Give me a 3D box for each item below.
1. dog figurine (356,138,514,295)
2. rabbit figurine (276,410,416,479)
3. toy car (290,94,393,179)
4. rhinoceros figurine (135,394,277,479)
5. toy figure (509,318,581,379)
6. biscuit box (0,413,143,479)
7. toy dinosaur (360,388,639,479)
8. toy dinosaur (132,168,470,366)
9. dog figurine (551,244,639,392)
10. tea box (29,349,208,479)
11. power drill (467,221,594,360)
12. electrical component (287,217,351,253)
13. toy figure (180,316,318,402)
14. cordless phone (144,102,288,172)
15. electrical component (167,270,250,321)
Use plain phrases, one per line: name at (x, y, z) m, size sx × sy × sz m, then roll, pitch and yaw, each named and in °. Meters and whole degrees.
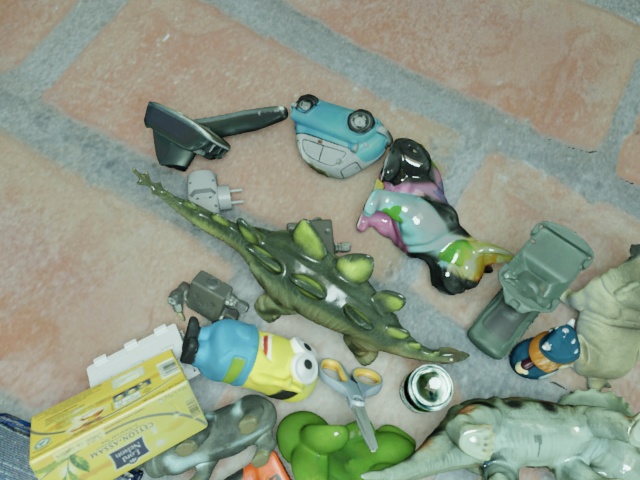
dog figurine at (0.172, -0.029, 0.776) m, size 0.219 × 0.108 × 0.191 m, roll 26°, pitch 68°, yaw 0°
rabbit figurine at (0.017, 0.267, 0.646) m, size 0.170 × 0.159 × 0.121 m, roll 18°, pitch 79°, yaw 18°
toy car at (0.022, -0.146, 0.807) m, size 0.162 × 0.109 × 0.103 m, roll 20°, pitch 87°, yaw 12°
rhinoceros figurine at (-0.146, 0.235, 0.650) m, size 0.190 × 0.112 × 0.073 m, roll -16°, pitch 114°, yaw -1°
toy figure at (0.295, 0.145, 0.695) m, size 0.058 × 0.154 × 0.064 m, roll 25°, pitch 70°, yaw 7°
biscuit box at (-0.323, 0.274, 0.650) m, size 0.203 × 0.059 × 0.063 m, roll 22°, pitch 71°, yaw 3°
toy dinosaur at (0.235, 0.239, 0.638) m, size 0.405 × 0.192 × 0.131 m, roll 7°, pitch 83°, yaw -5°
toy dinosaur at (-0.022, 0.046, 0.683) m, size 0.472 × 0.198 × 0.105 m, roll 25°, pitch 67°, yaw 3°
dog figurine at (0.399, 0.105, 0.699) m, size 0.121 × 0.190 × 0.172 m, roll -5°, pitch 73°, yaw -6°
tea box at (-0.224, 0.203, 0.600) m, size 0.170 × 0.098 × 0.068 m, roll -25°, pitch 111°, yaw -18°
power drill at (0.284, 0.047, 0.704) m, size 0.086 × 0.207 × 0.232 m, roll 40°, pitch 84°, yaw 15°
electrical component at (-0.002, -0.002, 0.794) m, size 0.094 × 0.021 × 0.063 m, roll -2°, pitch 70°, yaw -5°
toy figure at (-0.086, 0.150, 0.680) m, size 0.180 × 0.089 × 0.082 m, roll 17°, pitch 61°, yaw -18°
cordless phone at (-0.138, -0.163, 0.766) m, size 0.184 × 0.146 × 0.088 m, roll -13°, pitch 91°, yaw 4°
electrical component at (-0.153, 0.089, 0.729) m, size 0.102 × 0.078 × 0.045 m, roll 33°, pitch 47°, yaw 1°
